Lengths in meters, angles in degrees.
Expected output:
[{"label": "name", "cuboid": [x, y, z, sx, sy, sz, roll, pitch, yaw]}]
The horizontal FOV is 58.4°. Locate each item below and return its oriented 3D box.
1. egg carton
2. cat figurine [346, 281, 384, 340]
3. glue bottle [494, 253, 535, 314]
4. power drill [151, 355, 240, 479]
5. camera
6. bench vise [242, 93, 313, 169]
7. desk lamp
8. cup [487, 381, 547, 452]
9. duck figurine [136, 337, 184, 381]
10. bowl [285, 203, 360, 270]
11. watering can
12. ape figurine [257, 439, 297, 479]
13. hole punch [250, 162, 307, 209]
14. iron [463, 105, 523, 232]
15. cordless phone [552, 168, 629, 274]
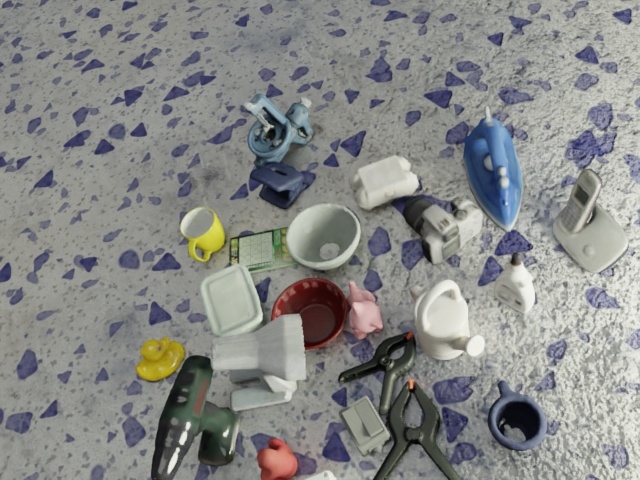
[{"label": "egg carton", "cuboid": [0.146, -0.131, 1.323, 0.150, 0.069, 0.107, -21, 54, 1]}, {"label": "cat figurine", "cuboid": [0.083, 0.138, 1.132, 0.067, 0.118, 0.127, -21, 54, 1]}, {"label": "glue bottle", "cuboid": [0.363, 0.073, 1.063, 0.078, 0.173, 0.037, 34, 72, 31]}, {"label": "power drill", "cuboid": [-0.220, 0.336, 1.029, 0.075, 0.209, 0.229, -4, 56, 13]}, {"label": "camera", "cuboid": [0.251, -0.046, 1.218, 0.143, 0.101, 0.136, -36, 55, -9]}, {"label": "bench vise", "cuboid": [-0.115, -0.299, 1.415, 0.121, 0.220, 0.207, 15, 62, 24]}, {"label": "desk lamp", "cuboid": [-0.104, 0.230, 1.065, 0.203, 0.214, 0.118, -14, 55, 7]}, {"label": "cup", "cuboid": [0.325, 0.305, 0.968, 0.091, 0.095, 0.117, -17, 54, 4]}, {"label": "duck figurine", "cuboid": [-0.347, 0.243, 1.203, 0.104, 0.086, 0.077, -36, 55, -9]}, {"label": "bowl", "cuboid": [0.012, 0.005, 1.268, 0.167, 0.075, 0.167, -7, 56, 11]}, {"label": "watering can", "cuboid": [0.226, 0.141, 1.043, 0.172, 0.194, 0.101, 22, 66, 27]}, {"label": "ape figurine", "cuboid": [-0.084, 0.395, 1.025, 0.076, 0.092, 0.078, 22, 65, 27]}, {"label": "hole punch", "cuboid": [-0.101, -0.147, 1.390, 0.108, 0.091, 0.101, 27, 68, 29]}, {"label": "iron", "cuboid": [0.380, -0.160, 1.232, 0.118, 0.142, 0.258, -10, 55, 9]}, {"label": "cordless phone", "cuboid": [0.519, -0.037, 1.085, 0.094, 0.185, 0.147, -29, 54, -4]}]
